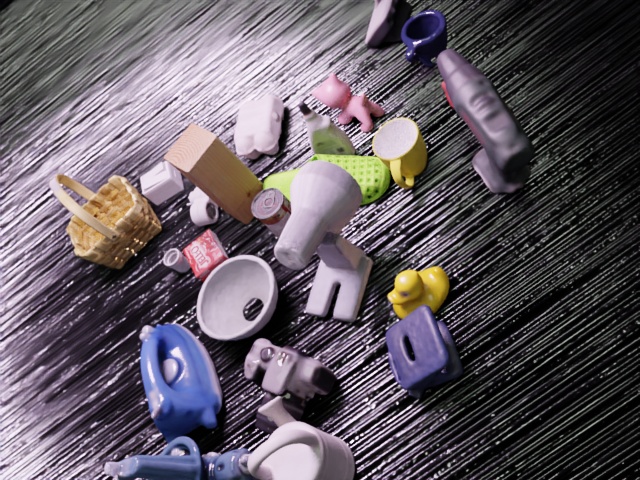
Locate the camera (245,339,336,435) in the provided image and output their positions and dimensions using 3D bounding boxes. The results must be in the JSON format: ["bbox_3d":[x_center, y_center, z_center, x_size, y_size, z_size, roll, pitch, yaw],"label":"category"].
[{"bbox_3d":[-0.069,0.244,0.933,0.142,0.101,0.137,12,69,34],"label":"camera"}]

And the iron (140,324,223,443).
[{"bbox_3d":[-0.274,0.233,1.027,0.118,0.142,0.257,-34,52,7],"label":"iron"}]

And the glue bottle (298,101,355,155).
[{"bbox_3d":[0.003,-0.212,1.114,0.078,0.174,0.037,-12,58,23],"label":"glue bottle"}]

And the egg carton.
[{"bbox_3d":[-0.132,-0.254,1.281,0.107,0.070,0.150,-10,58,24],"label":"egg carton"}]

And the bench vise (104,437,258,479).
[{"bbox_3d":[-0.200,0.342,0.871,0.207,0.220,0.121,-34,52,8],"label":"bench vise"}]

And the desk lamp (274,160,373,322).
[{"bbox_3d":[0.009,0.003,0.959,0.117,0.214,0.203,4,65,31],"label":"desk lamp"}]

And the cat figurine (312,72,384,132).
[{"bbox_3d":[0.052,-0.289,1.168,0.127,0.118,0.067,24,76,37],"label":"cat figurine"}]

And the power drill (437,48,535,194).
[{"bbox_3d":[0.270,-0.176,0.924,0.075,0.209,0.229,-31,52,9],"label":"power drill"}]

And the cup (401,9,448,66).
[{"bbox_3d":[0.214,-0.386,1.151,0.091,0.095,0.118,18,72,35],"label":"cup"}]

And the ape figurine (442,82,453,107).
[{"bbox_3d":[0.262,-0.295,1.073,0.077,0.092,0.076,18,72,35],"label":"ape figurine"}]

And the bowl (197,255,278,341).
[{"bbox_3d":[-0.141,0.116,1.065,0.167,0.075,0.167,-13,57,22],"label":"bowl"}]

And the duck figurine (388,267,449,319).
[{"bbox_3d":[0.154,0.076,0.919,0.104,0.086,0.077,-39,51,3],"label":"duck figurine"}]

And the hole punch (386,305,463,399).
[{"bbox_3d":[0.149,0.169,0.863,0.101,0.091,0.108,-26,53,13],"label":"hole punch"}]

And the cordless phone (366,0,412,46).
[{"bbox_3d":[0.121,-0.526,1.226,0.093,0.186,0.147,-1,62,28],"label":"cordless phone"}]

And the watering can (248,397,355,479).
[{"bbox_3d":[-0.038,0.309,0.818,0.172,0.195,0.101,31,80,38],"label":"watering can"}]
